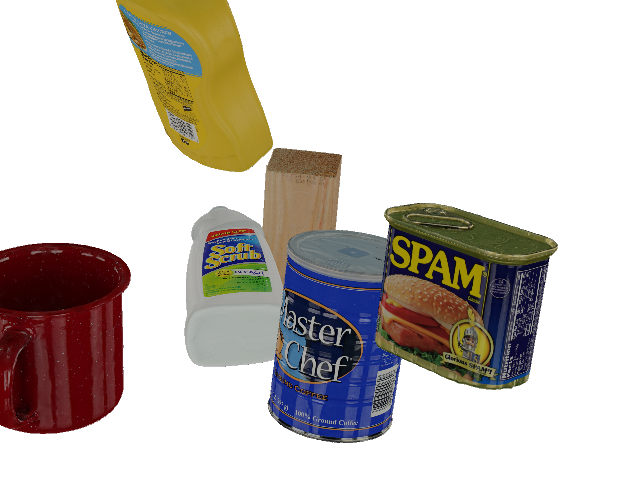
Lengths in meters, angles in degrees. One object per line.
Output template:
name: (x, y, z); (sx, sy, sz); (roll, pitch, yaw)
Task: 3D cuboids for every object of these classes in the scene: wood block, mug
wood block: (-0.028, -0.005, 1.381); (0.090, 0.206, 0.090); (6, 24, 3)
mug: (-0.156, 0.061, 0.602); (0.093, 0.081, 0.117); (5, 24, 5)

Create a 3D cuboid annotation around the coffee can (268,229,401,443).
coffee can: (0.017, 0.073, 0.844); (0.103, 0.140, 0.103); (7, 18, -2)

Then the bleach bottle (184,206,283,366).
bleach bottle: (-0.096, 0.031, 1.080); (0.102, 0.068, 0.251); (-3, 28, -11)

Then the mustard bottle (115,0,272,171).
mustard bottle: (-0.093, -0.137, 0.727); (0.096, 0.191, 0.058); (33, 64, 34)

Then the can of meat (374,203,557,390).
can of meat: (0.081, 0.032, 0.627); (0.057, 0.084, 0.102); (-11, 23, -44)
